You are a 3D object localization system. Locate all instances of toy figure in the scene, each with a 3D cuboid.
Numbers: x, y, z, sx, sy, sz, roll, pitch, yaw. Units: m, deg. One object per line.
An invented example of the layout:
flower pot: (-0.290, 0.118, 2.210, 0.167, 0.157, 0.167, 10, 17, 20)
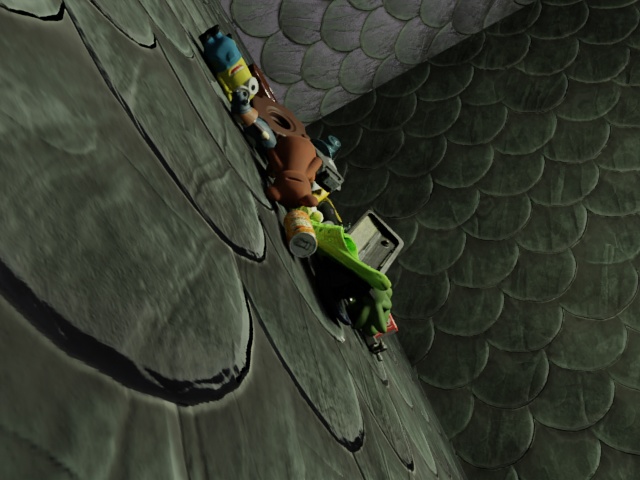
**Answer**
toy figure: (-0.206, -0.395, 1.220, 0.180, 0.082, 0.089, 56, 10, -32)
toy figure: (-0.149, -0.254, 1.164, 0.154, 0.064, 0.058, 51, 49, -43)

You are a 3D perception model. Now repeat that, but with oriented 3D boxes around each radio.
radio: (0.105, 0.032, 1.267, 0.131, 0.073, 0.229, 42, 38, 2)

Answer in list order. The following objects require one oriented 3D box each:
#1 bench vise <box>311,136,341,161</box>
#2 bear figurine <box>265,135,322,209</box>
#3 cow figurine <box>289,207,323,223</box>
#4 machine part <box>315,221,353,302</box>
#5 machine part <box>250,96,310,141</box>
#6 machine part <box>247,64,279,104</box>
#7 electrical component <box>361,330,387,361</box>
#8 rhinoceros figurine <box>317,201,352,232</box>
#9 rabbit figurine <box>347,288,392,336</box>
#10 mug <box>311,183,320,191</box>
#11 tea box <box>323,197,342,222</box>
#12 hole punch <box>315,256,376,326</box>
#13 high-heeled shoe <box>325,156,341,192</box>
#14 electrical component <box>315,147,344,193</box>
bench vise: (-0.041, -0.246, 1.759, 0.129, 0.223, 0.240, 58, 35, 4)
bear figurine: (-0.058, -0.124, 1.134, 0.131, 0.120, 0.196, 108, -14, -52)
cow figurine: (-0.027, -0.044, 1.255, 0.167, 0.068, 0.098, 64, -1, 2)
machine part: (0.034, 0.042, 1.320, 0.243, 0.079, 0.079, 64, 5, 21)
machine part: (-0.107, -0.276, 1.302, 0.179, 0.056, 0.179, 31, 31, -21)
machine part: (-0.169, -0.390, 1.528, 0.200, 0.087, 0.202, 60, 7, -26)
electrical component: (0.144, 0.263, 1.431, 0.078, 0.045, 0.102, 58, 6, -47)
rhinoceros figurine: (0.041, -0.017, 1.419, 0.073, 0.112, 0.190, 10, 42, -51)
rabbit figurine: (0.120, 0.157, 1.351, 0.170, 0.121, 0.159, 86, 11, -52)
mug: (-0.057, -0.158, 1.541, 0.107, 0.081, 0.109, 51, 39, -34)
tea box: (0.005, -0.078, 1.587, 0.098, 0.068, 0.170, 61, -3, -20)
hole punch: (0.038, 0.106, 1.098, 0.116, 0.092, 0.142, 36, -5, 27)
high-heeled shoe: (-0.049, -0.229, 1.627, 0.145, 0.086, 0.248, -16, -66, 53)
electrical component: (0.003, -0.192, 1.471, 0.114, 0.058, 0.134, 31, 21, -50)
